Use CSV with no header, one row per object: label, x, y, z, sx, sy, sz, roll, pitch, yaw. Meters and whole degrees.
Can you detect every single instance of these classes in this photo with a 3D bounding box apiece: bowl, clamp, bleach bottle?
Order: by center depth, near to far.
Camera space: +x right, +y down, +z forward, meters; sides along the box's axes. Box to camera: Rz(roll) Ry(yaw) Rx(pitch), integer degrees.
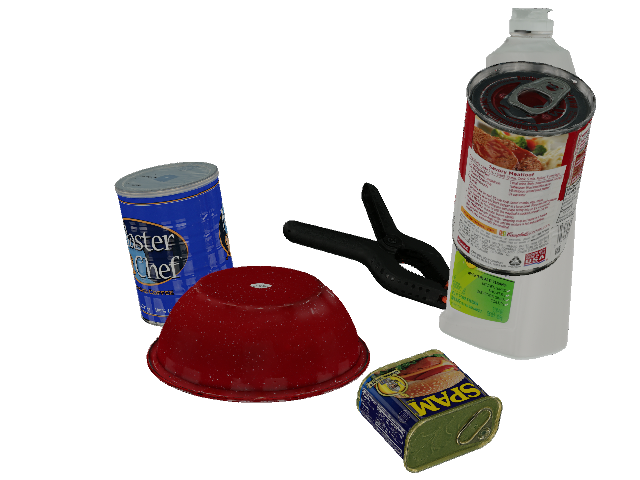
bowl,-0.044,0.058,0.764,0.162,0.055,0.162,1,17,-1
bleach bottle,0.143,-0.045,0.794,0.067,0.251,0.103,-8,16,-34
clamp,0.069,0.014,1.247,0.164,0.036,0.210,-21,51,-39

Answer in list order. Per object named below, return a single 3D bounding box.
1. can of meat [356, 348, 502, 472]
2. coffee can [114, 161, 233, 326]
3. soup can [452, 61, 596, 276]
can of meat,0.094,0.147,0.945,0.101,0.057,0.084,-14,35,-28
coffee can,-0.142,0.002,1.070,0.103,0.140,0.103,-7,18,2
soup can,0.111,-0.039,0.596,0.068,0.102,0.068,0,41,0
